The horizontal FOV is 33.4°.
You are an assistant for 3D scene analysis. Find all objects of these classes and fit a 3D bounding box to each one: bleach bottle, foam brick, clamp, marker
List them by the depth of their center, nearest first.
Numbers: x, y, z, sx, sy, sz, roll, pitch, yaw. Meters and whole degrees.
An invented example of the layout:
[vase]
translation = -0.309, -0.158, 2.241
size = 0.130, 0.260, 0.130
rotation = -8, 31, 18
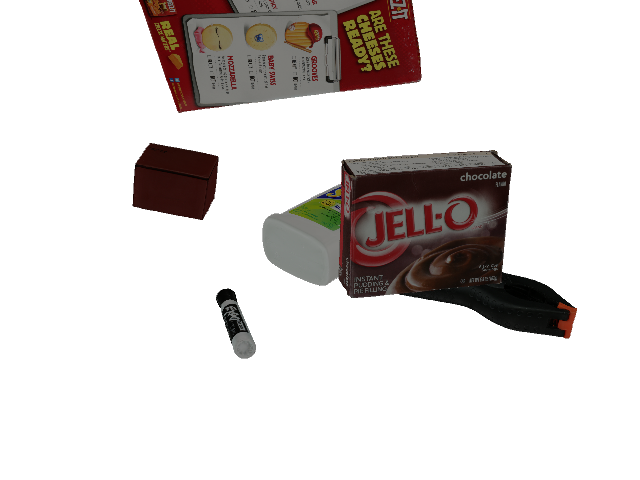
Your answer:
[marker]
translation = -0.076, 0.071, 0.944
size = 0.020, 0.020, 0.121
rotation = 0, 19, -13
[clamp]
translation = 0.159, 0.043, 0.999
size = 0.172, 0.039, 0.120
rotation = 20, 32, 19
[foam brick]
translation = -0.149, -0.062, 1.106
size = 0.078, 0.051, 0.053
rotation = 11, 32, 4
[bleach bottle]
translation = 0.052, -0.039, 1.243
size = 0.103, 0.068, 0.250
rotation = 25, 42, 32

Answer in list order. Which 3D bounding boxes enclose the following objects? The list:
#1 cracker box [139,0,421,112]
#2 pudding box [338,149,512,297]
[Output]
[cracker box]
translation = -0.034, -0.199, 0.872
size = 0.214, 0.072, 0.164
rotation = -7, -45, 8
[pudding box]
translation = 0.070, -0.013, 0.728
size = 0.113, 0.090, 0.039
rotation = -6, 27, -13
